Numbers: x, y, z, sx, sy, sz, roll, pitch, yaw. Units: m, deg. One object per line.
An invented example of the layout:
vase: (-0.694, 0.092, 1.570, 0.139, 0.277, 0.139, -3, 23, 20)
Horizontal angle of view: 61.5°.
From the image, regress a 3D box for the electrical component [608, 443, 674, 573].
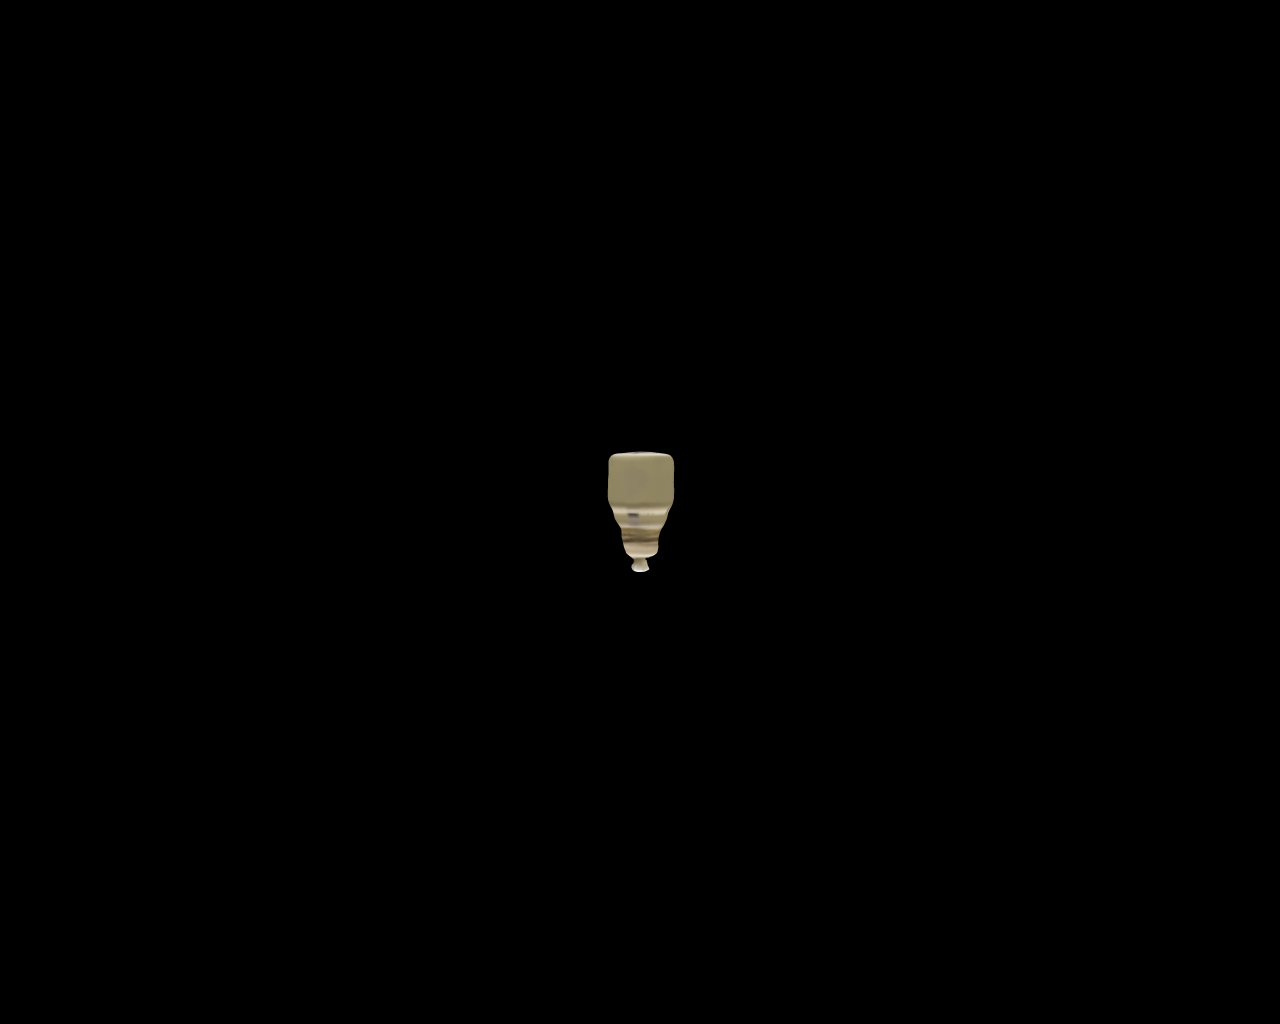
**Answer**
electrical component: (0.001, -0.003, 0.650, 0.040, 0.078, 0.040, 0, 4, 0)
